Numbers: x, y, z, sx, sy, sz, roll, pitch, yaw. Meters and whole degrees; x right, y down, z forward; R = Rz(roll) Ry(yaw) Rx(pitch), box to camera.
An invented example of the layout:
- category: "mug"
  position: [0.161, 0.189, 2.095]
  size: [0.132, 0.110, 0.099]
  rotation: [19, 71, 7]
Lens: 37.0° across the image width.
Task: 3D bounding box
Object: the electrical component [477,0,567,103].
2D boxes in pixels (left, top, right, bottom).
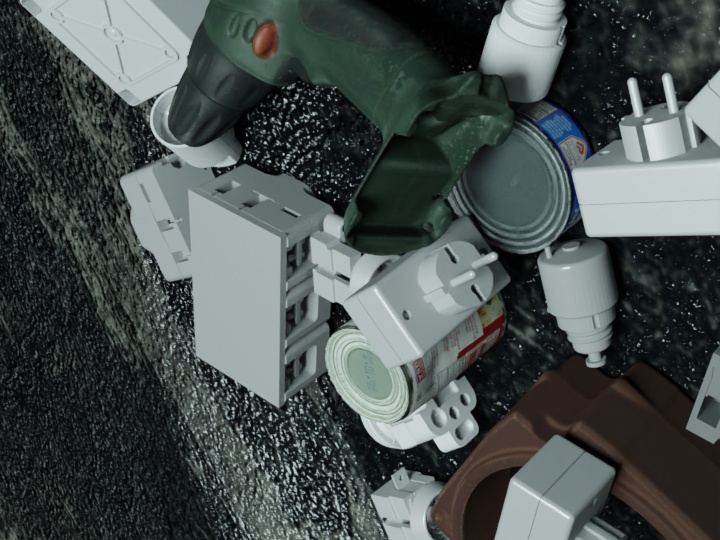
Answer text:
- category: "electrical component"
  position: [0.088, -0.124, 0.558]
  size: [0.040, 0.040, 0.078]
  rotation: [36, 135, 23]

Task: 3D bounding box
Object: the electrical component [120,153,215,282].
- category: "electrical component"
  position: [-0.138, -0.042, 0.825]
  size: [0.056, 0.050, 0.089]
  rotation: [-11, 107, 47]

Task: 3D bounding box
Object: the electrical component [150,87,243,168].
- category: "electrical component"
  position: [-0.112, -0.095, 0.755]
  size: [0.043, 0.043, 0.081]
  rotation: [44, 180, 15]

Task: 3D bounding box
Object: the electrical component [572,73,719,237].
- category: "electrical component"
  position: [0.151, -0.060, 0.532]
  size: [0.083, 0.047, 0.075]
  rotation: [1, 115, 44]

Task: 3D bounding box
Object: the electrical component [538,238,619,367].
- category: "electrical component"
  position: [0.127, 0.018, 0.611]
  size: [0.040, 0.040, 0.078]
  rotation: [3, 117, 44]

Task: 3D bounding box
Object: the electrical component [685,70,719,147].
- category: "electrical component"
  position: [0.204, -0.073, 0.472]
  size: [0.083, 0.047, 0.075]
  rotation: [47, 139, 11]

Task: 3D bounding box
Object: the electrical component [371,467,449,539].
- category: "electrical component"
  position: [0.045, 0.178, 0.791]
  size: [0.055, 0.048, 0.066]
  rotation: [-4, 112, 54]

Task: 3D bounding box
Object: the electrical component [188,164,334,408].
- category: "electrical component"
  position: [-0.069, 0.010, 0.782]
  size: [0.089, 0.062, 0.150]
  rotation: [27, 132, 30]

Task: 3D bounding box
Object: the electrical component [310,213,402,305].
- category: "electrical component"
  position: [0.000, 0.000, 0.721]
  size: [0.055, 0.048, 0.066]
  rotation: [27, 132, 40]

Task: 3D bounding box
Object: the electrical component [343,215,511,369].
- category: "electrical component"
  position: [0.048, 0.007, 0.594]
  size: [0.047, 0.083, 0.076]
  rotation: [55, 146, -3]

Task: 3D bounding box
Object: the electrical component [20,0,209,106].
- category: "electrical component"
  position: [-0.152, -0.175, 0.719]
  size: [0.109, 0.056, 0.109]
  rotation: [-13, 132, 48]

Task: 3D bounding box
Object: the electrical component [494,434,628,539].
- category: "electrical component"
  position: [0.115, 0.145, 0.568]
  size: [0.076, 0.047, 0.083]
  rotation: [30, 133, 28]

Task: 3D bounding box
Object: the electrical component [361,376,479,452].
- category: "electrical component"
  position: [0.036, 0.089, 0.733]
  size: [0.057, 0.058, 0.078]
  rotation: [-31, 91, 47]
